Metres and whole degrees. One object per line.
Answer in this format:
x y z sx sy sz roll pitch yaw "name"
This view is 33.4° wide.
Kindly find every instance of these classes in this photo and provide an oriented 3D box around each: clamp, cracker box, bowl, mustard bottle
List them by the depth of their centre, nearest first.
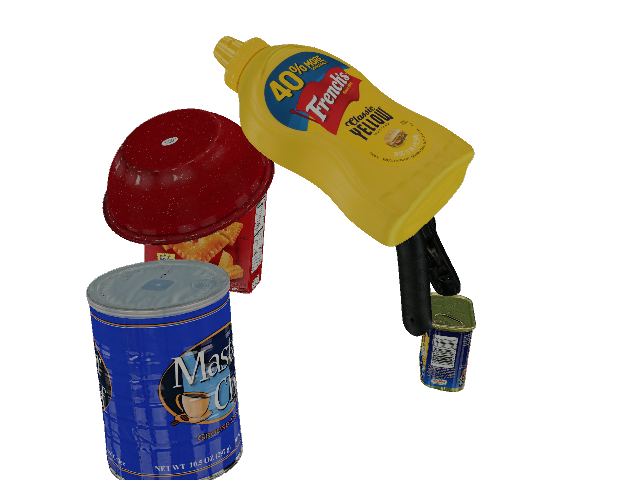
0.003 -0.081 0.726 0.192 0.058 0.096 37 54 17 "mustard bottle"
0.079 -0.004 0.923 0.039 0.171 0.120 -15 18 19 "clamp"
-0.125 -0.068 0.946 0.162 0.055 0.162 -10 40 8 "bowl"
-0.164 -0.040 1.522 0.164 0.214 0.072 9 23 10 "cracker box"

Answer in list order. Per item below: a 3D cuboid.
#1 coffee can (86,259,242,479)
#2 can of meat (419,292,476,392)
-0.113 0.096 0.788 0.103 0.140 0.103 -3 18 1 "coffee can"
0.148 0.120 1.262 0.057 0.084 0.102 7 19 2 "can of meat"
